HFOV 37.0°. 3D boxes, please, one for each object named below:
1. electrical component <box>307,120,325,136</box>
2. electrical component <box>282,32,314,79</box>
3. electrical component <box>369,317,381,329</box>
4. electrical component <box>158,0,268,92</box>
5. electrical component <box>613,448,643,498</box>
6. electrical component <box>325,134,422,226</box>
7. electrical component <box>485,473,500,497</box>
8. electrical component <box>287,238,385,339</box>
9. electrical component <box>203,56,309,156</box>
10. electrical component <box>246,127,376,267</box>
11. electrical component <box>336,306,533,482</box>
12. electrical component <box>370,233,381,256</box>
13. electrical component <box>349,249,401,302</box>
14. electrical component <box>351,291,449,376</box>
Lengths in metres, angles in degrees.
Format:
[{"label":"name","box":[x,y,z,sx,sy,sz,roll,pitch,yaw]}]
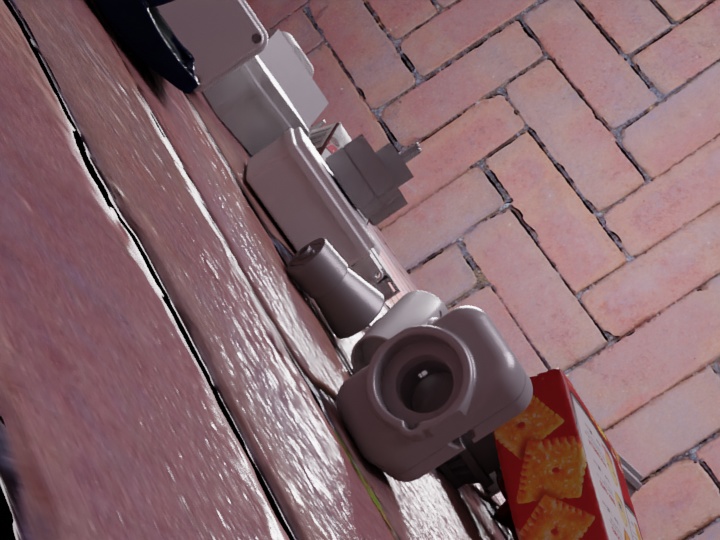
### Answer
[{"label":"electrical component","box":[-0.062,-0.125,1.100,0.138,0.074,0.052,58,4,27]},{"label":"electrical component","box":[-0.108,-0.229,1.248,0.053,0.095,0.059,53,5,-35]},{"label":"electrical component","box":[0.033,0.066,0.944,0.046,0.040,0.040,44,10,-40]},{"label":"electrical component","box":[-0.135,-0.209,0.874,0.113,0.078,0.057,55,1,-9]},{"label":"electrical component","box":[0.197,0.178,1.032,0.109,0.056,0.109,42,-8,-16]},{"label":"electrical component","box":[0.022,-0.085,0.929,0.052,0.074,0.138,57,4,10]},{"label":"electrical component","box":[0.144,0.205,1.098,0.040,0.046,0.040,56,4,-6]},{"label":"electrical component","box":[-0.019,0.010,0.746,0.065,0.044,0.044,49,6,-20]},{"label":"electrical component","box":[-0.103,-0.160,1.009,0.078,0.057,0.113,58,4,29]},{"label":"electrical component","box":[-0.042,-0.055,0.889,0.108,0.056,0.108,55,4,-14]},{"label":"electrical component","box":[0.039,0.066,0.576,0.053,0.095,0.059,59,5,29]},{"label":"electrical component","box":[-0.019,-0.049,1.233,0.077,0.043,0.079,53,5,-38]},{"label":"electrical component","box":[0.000,0.000,1.073,0.081,0.042,0.064,55,7,5]},{"label":"electrical component","box":[0.029,0.065,0.754,0.077,0.044,0.079,-41,139,-55]}]
